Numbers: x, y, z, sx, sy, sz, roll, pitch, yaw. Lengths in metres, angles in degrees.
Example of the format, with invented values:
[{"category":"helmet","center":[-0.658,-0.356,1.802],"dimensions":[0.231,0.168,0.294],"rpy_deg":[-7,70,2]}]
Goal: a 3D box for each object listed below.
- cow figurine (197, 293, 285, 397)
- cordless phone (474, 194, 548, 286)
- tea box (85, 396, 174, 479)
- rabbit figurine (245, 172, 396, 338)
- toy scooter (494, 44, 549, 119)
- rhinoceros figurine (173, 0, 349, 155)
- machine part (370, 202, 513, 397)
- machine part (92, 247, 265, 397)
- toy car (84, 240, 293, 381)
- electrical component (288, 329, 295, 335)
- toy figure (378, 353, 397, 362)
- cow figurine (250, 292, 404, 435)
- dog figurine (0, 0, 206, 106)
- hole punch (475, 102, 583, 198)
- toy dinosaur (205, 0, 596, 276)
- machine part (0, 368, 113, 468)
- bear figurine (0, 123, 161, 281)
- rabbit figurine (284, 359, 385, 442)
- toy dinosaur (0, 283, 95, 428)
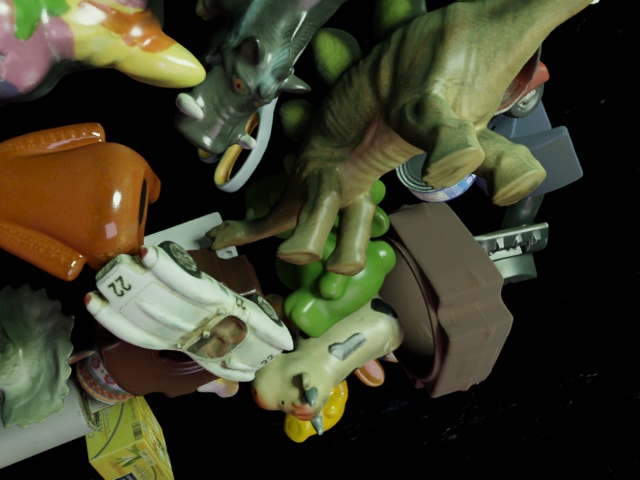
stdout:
[{"category":"cow figurine","center":[-0.116,0.121,0.667],"dimensions":[0.098,0.068,0.167],"rpy_deg":[21,118,-38]},{"category":"cordless phone","center":[0.256,-0.032,0.740],"dimensions":[0.146,0.089,0.184],"rpy_deg":[-9,126,-23]},{"category":"tea box","center":[-0.251,0.268,0.711],"dimensions":[0.068,0.098,0.169],"rpy_deg":[-20,138,-14]},{"category":"rabbit figurine","center":[-0.001,-0.002,0.560],"dimensions":[0.159,0.121,0.170],"rpy_deg":[-25,125,18]},{"category":"toy scooter","center":[0.155,-0.171,0.514],"dimensions":[0.184,0.075,0.135],"rpy_deg":[-17,140,-20]},{"category":"rhinoceros figurine","center":[-0.036,-0.147,0.391],"dimensions":[0.190,0.112,0.073],"rpy_deg":[-49,140,10]},{"category":"machine part","center":[0.131,0.071,0.657],"dimensions":[0.087,0.202,0.200],"rpy_deg":[-14,139,-13]},{"category":"machine part","center":[-0.131,0.088,0.533],"dimensions":[0.179,0.056,0.179],"rpy_deg":[-16,138,-15]},{"category":"toy car","center":[-0.097,0.065,0.442],"dimensions":[0.073,0.056,0.201],"rpy_deg":[-39,141,7]},{"category":"electrical component","center":[-0.015,0.098,0.703],"dimensions":[0.078,0.045,0.102],"rpy_deg":[42,113,-11]},{"category":"toy figure","center":[0.139,0.167,0.884],"dimensions":[0.154,0.058,0.064],"rpy_deg":[-5,96,-26]},{"category":"cow figurine","center":[0.010,0.133,0.615],"dimensions":[0.195,0.127,0.085],"rpy_deg":[-25,130,-22]},{"category":"dog figurine","center":[-0.177,-0.111,0.295],"dimensions":[0.219,0.192,0.108],"rpy_deg":[-5,131,-6]},{"category":"hole punch","center":[0.237,-0.098,0.636],"dimensions":[0.116,0.092,0.142],"rpy_deg":[-38,144,15]},{"category":"toy dinosaur","center":[0.080,-0.114,0.410],"dimensions":[0.471,0.198,0.105],"rpy_deg":[-28,151,25]},{"category":"machine part","center":[-0.345,0.209,0.603],"dimensions":[0.243,0.079,0.079],"rpy_deg":[-19,140,-13]},{"category":"bear figurine","center":[-0.230,-0.027,0.402],"dimensions":[0.196,0.120,0.132],"rpy_deg":[2,165,-9]},{"category":"rabbit figurine","center":[0.015,0.191,0.788],"dimensions":[0.162,0.122,0.173],"rpy_deg":[4,111,-27]},{"category":"toy dinosaur","center":[-0.339,0.053,0.418],"dimensions":[0.192,0.131,0.404],"rpy_deg":[-36,138,-13]}]
